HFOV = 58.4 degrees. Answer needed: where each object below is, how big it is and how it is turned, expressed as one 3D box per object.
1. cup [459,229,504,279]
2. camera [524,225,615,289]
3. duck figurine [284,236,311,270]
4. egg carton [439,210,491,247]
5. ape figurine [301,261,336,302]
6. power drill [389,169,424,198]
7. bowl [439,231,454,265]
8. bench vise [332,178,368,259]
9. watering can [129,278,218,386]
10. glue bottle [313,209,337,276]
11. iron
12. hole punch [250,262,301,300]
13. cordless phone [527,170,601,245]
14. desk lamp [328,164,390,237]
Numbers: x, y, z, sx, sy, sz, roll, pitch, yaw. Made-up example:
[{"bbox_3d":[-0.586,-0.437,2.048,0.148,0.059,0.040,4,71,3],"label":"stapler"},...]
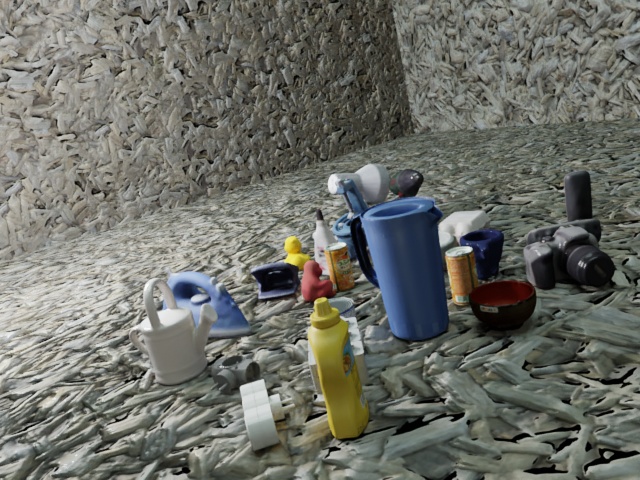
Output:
[{"bbox_3d":[0.346,0.038,1.202,0.091,0.095,0.118,-10,15,11],"label":"cup"},{"bbox_3d":[0.479,0.035,1.090,0.143,0.101,0.136,-13,15,-1],"label":"camera"},{"bbox_3d":[-0.069,0.034,1.577,0.077,0.086,0.104,-15,15,-9],"label":"duck figurine"},{"bbox_3d":[0.370,-0.028,1.470,0.107,0.069,0.151,-2,19,36],"label":"egg carton"},{"bbox_3d":[-0.011,0.091,1.311,0.076,0.092,0.077,-17,16,-16],"label":"ape figurine"},{"bbox_3d":[0.247,-0.094,1.543,0.075,0.208,0.229,-15,15,-6],"label":"power drill"},{"bbox_3d":[0.233,0.038,1.333,0.167,0.075,0.167,-12,15,4],"label":"bowl"},{"bbox_3d":[0.101,-0.076,1.575,0.121,0.220,0.208,-5,17,27],"label":"bench vise"},{"bbox_3d":[-0.277,0.162,1.078,0.173,0.194,0.100,-15,15,-9],"label":"watering can"},{"bbox_3d":[0.013,0.005,1.444,0.077,0.173,0.037,1,21,41],"label":"glue bottle"},{"bbox_3d":[-0.255,0.131,1.270,0.257,0.141,0.119,0,20,40],"label":"iron"},{"bbox_3d":[-0.109,0.088,1.404,0.108,0.091,0.101,-10,15,10],"label":"hole punch"},{"bbox_3d":[0.510,-0.051,1.211,0.147,0.185,0.094,-11,15,7],"label":"cordless phone"},{"bbox_3d":[0.112,-0.106,1.687,0.204,0.214,0.117,-21,17,-27],"label":"desk lamp"}]
